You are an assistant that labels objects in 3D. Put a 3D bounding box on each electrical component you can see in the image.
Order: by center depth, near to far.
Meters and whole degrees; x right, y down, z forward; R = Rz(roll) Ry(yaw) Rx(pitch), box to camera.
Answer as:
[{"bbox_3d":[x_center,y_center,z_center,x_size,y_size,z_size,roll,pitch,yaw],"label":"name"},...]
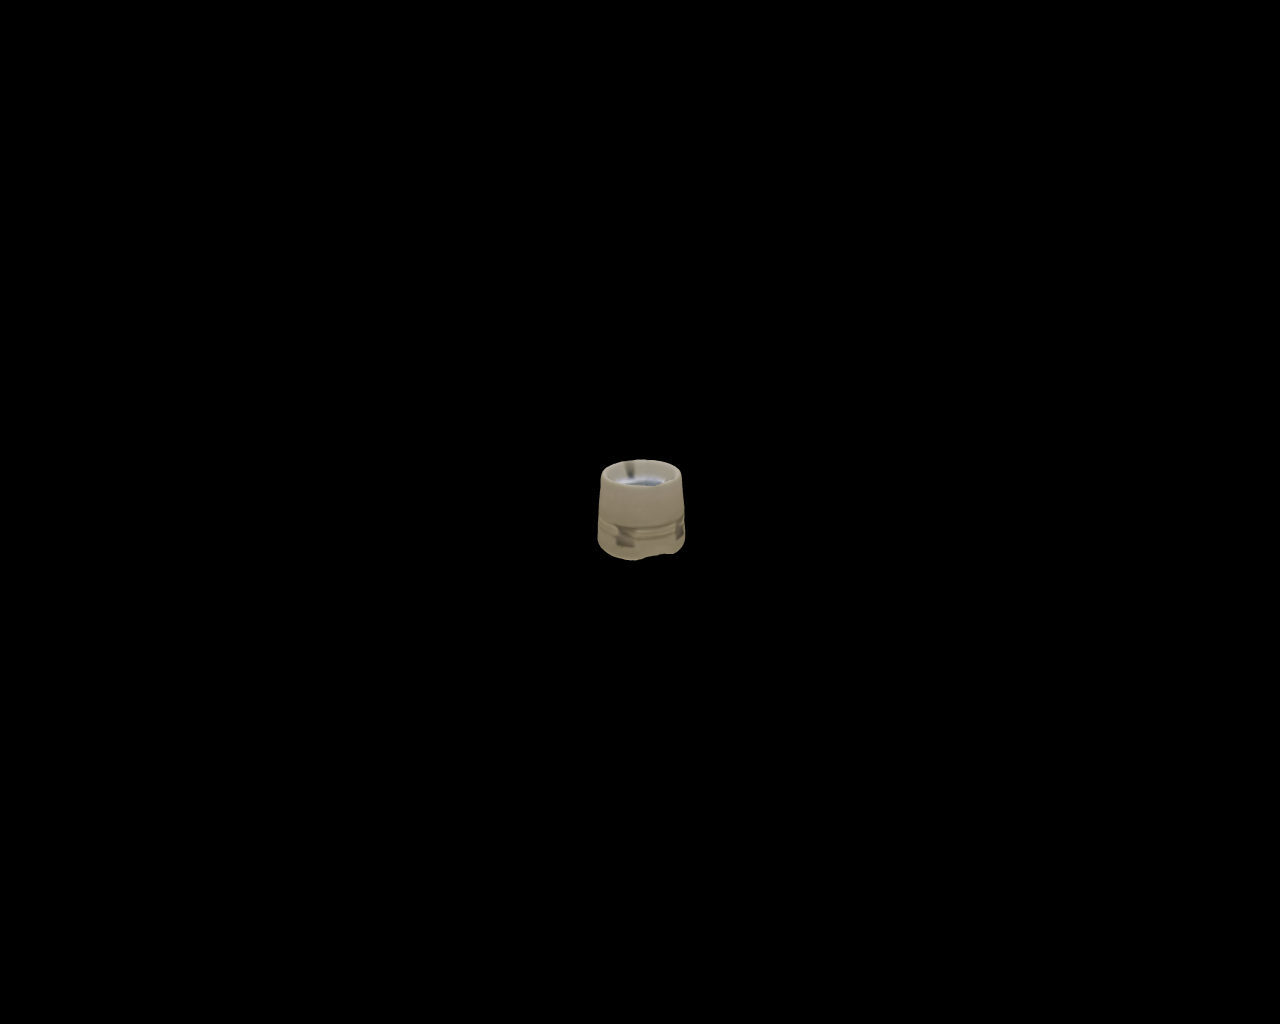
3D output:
[{"bbox_3d":[0.001,-0.003,0.650,0.055,0.047,0.055,0,22,0],"label":"electrical component"}]
